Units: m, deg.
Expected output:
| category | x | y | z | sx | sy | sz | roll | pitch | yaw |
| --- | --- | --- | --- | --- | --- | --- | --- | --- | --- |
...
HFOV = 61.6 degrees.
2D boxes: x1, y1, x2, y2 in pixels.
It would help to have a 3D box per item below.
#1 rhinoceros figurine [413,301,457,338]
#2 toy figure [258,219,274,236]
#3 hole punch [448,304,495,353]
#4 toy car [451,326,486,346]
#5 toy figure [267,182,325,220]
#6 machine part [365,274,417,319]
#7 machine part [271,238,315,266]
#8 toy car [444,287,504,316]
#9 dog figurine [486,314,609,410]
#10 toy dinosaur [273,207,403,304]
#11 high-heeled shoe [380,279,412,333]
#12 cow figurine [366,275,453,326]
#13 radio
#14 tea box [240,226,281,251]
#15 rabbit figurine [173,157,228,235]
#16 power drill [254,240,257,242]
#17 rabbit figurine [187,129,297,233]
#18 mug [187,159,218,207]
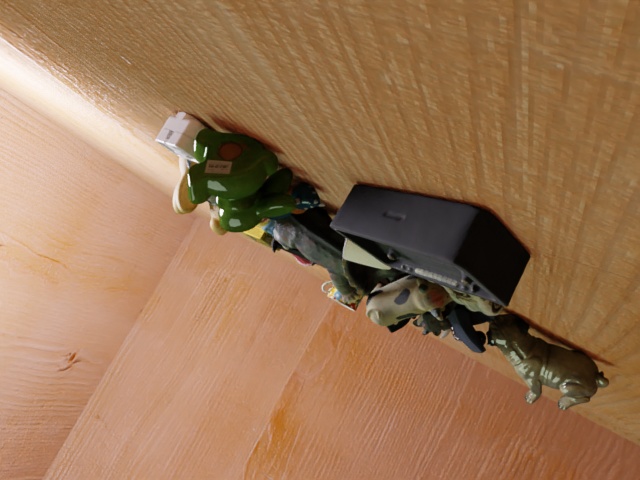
| category | x | y | z | sx | sy | sz | roll | pitch | yaw |
| --- | --- | --- | --- | --- | --- | --- | --- | --- | --- |
| rhinoceros figurine | 0.232 | 0.140 | 1.096 | 0.073 | 0.112 | 0.190 | 31 | -175 | 3 |
| toy figure | -0.127 | -0.063 | 1.225 | 0.180 | 0.082 | 0.089 | 30 | 172 | -29 |
| hole punch | 0.323 | 0.181 | 1.161 | 0.116 | 0.092 | 0.142 | 32 | 177 | 9 |
| toy car | 0.321 | 0.193 | 1.304 | 0.089 | 0.053 | 0.202 | 25 | -172 | -35 |
| toy figure | -0.053 | -0.068 | 0.918 | 0.155 | 0.064 | 0.057 | -11 | 105 | 52 |
| machine part | 0.148 | 0.099 | 1.267 | 0.201 | 0.087 | 0.201 | 26 | 171 | 23 |
| machine part | -0.037 | 0.025 | 1.148 | 0.139 | 0.039 | 0.084 | 18 | 168 | -5 |
| toy car | 0.228 | 0.072 | 0.859 | 0.074 | 0.056 | 0.201 | 21 | 169 | 48 |
| dog figurine | 0.425 | 0.215 | 1.009 | 0.172 | 0.121 | 0.190 | -18 | 123 | 35 |
| toy dinosaur | -0.003 | -0.010 | 1.005 | 0.405 | 0.131 | 0.192 | 31 | 162 | 23 |
| high-heeled shoe | 0.090 | 0.082 | 1.123 | 0.249 | 0.145 | 0.086 | 27 | 173 | 6 |
| cow figurine | 0.169 | 0.105 | 0.985 | 0.195 | 0.127 | 0.085 | -24 | 98 | 33 |
| radio | 0.132 | 0.002 | 0.667 | 0.131 | 0.073 | 0.230 | 35 | 172 | -36 |
| tea box | -0.139 | -0.041 | 1.365 | 0.068 | 0.098 | 0.170 | 34 | 173 | -33 |
| rabbit figurine | -0.202 | -0.103 | 1.003 | 0.173 | 0.162 | 0.122 | 54 | 165 | -13 |
| power drill | -0.078 | 0.012 | 1.520 | 0.207 | 0.086 | 0.232 | 29 | 171 | -18 |
| rabbit figurine | -0.119 | -0.081 | 0.844 | 0.159 | 0.121 | 0.170 | -5 | 145 | -5 |
| mug | -0.180 | -0.119 | 0.916 | 0.110 | 0.107 | 0.080 | 26 | 172 | 6 |
